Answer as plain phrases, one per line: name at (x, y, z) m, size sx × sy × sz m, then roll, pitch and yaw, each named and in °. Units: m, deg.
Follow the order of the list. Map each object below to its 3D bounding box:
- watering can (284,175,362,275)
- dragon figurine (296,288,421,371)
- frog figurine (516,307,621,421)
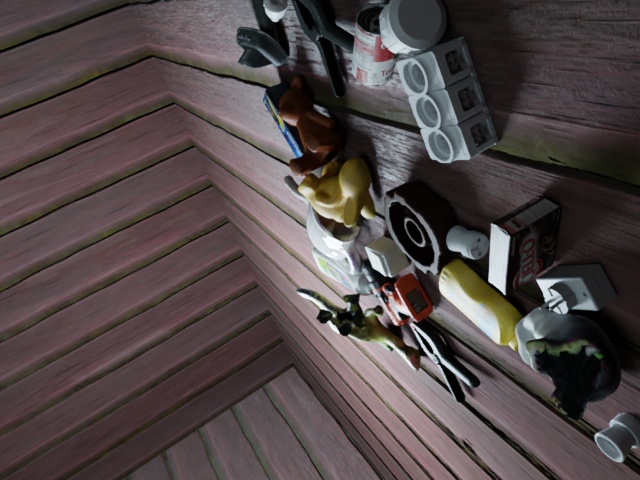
watering can at (0.004, -0.066, 1.319) m, size 0.105 × 0.351 × 0.220 m, roll -29°, pitch -16°, yaw -18°
dragon figurine at (0.118, 0.248, 1.435) m, size 0.413 × 0.123 × 0.239 m, roll 23°, pitch -19°, yaw 51°
frog figurine at (0.347, 0.153, 0.732) m, size 0.138 × 0.121 × 0.161 m, roll 40°, pitch 19°, yaw 7°
